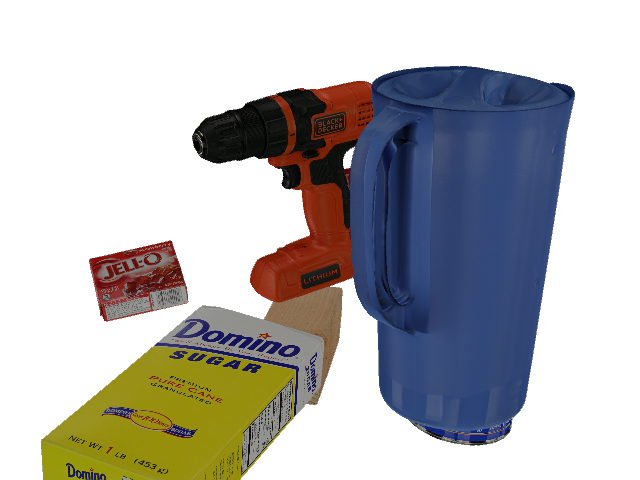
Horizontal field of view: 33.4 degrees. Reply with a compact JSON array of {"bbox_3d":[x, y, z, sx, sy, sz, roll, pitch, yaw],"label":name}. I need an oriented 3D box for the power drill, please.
[{"bbox_3d":[-0.026,-0.042,0.950,0.184,0.188,0.057,-16,33,-29],"label":"power drill"}]

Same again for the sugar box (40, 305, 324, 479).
[{"bbox_3d":[-0.074,0.100,0.635,0.093,0.048,0.176,14,30,20],"label":"sugar box"}]

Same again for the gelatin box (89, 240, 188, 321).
[{"bbox_3d":[-0.186,0.040,1.090,0.089,0.030,0.073,-12,41,-12],"label":"gelatin box"}]

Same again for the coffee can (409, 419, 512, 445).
[{"bbox_3d":[0.135,0.097,0.963,0.103,0.140,0.103,7,22,-3],"label":"coffee can"}]

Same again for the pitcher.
[{"bbox_3d":[0.090,0.007,0.737,0.149,0.243,0.145,0,21,-1],"label":"pitcher"}]

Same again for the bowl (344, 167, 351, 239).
[{"bbox_3d":[0.066,-0.024,1.130,0.162,0.055,0.162,2,25,-1],"label":"bowl"}]

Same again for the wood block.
[{"bbox_3d":[-0.029,0.136,1.464,0.091,0.090,0.206,6,18,7],"label":"wood block"}]
